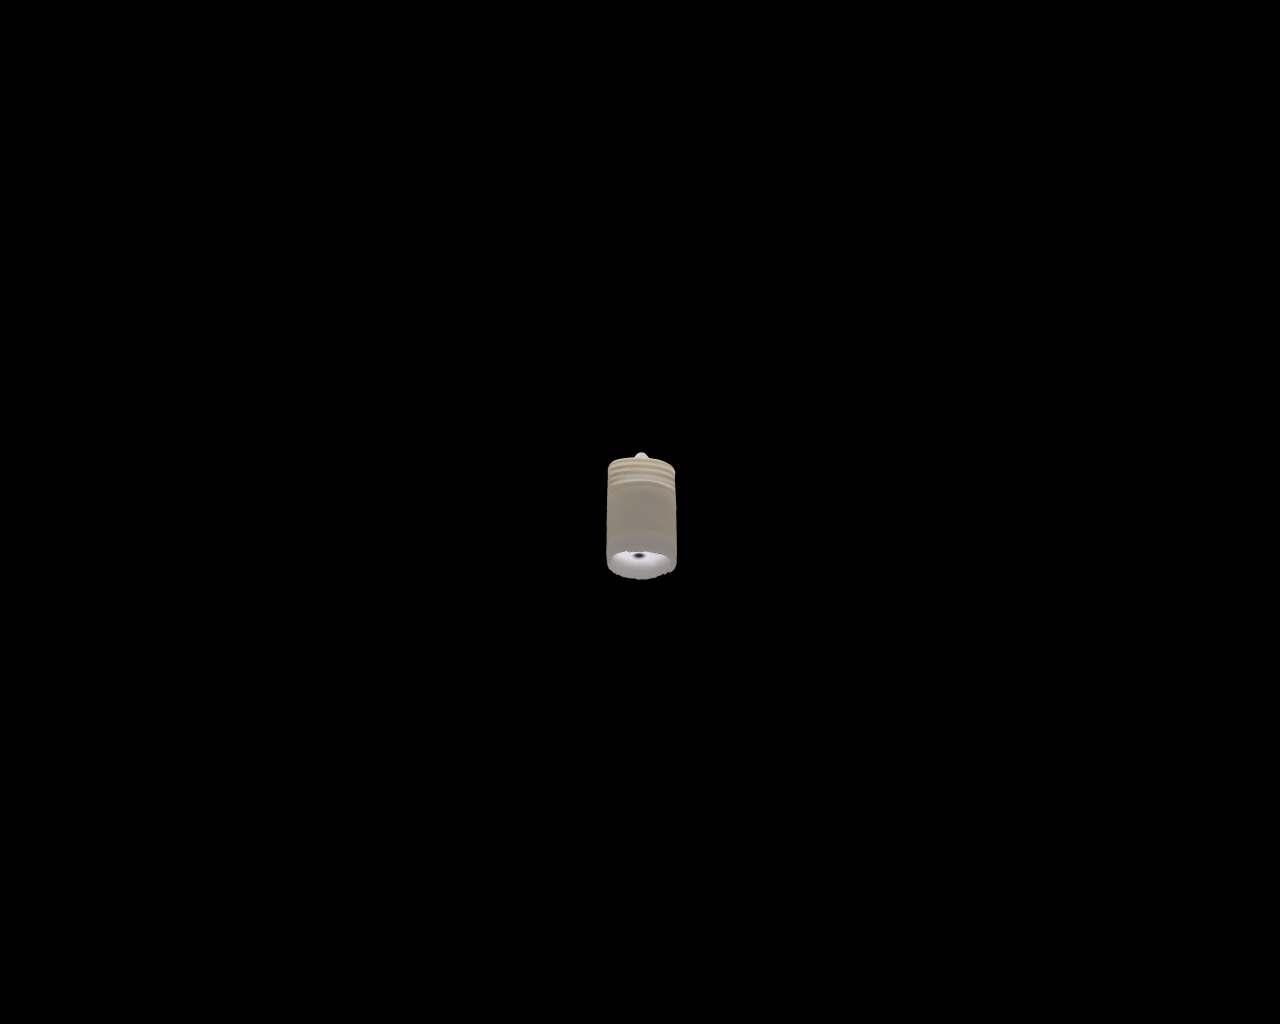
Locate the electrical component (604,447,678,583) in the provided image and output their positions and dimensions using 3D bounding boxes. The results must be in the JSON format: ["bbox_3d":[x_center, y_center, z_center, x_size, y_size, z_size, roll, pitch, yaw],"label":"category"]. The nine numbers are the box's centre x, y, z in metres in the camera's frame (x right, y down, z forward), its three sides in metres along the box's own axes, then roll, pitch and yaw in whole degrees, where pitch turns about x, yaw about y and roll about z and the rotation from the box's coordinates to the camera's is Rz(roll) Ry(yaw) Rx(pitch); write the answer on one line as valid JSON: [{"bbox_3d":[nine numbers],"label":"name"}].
[{"bbox_3d":[0.001,-0.003,0.650,0.043,0.081,0.043,0,-28,0],"label":"electrical component"}]
